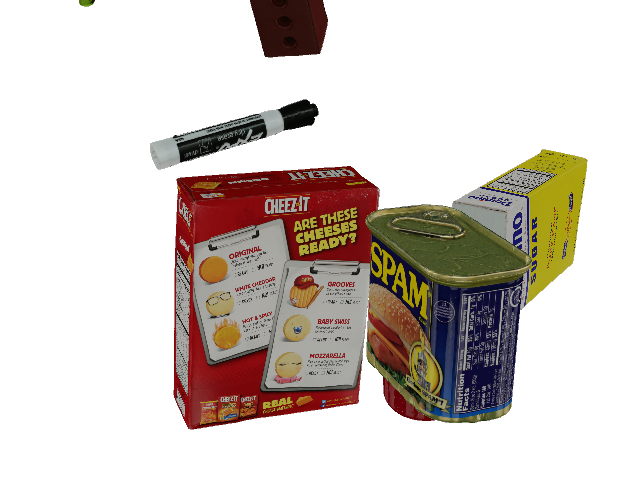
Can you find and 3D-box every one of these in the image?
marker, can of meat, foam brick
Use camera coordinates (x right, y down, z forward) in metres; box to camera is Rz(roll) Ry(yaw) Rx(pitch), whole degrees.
[{"bbox_3d":[-0.057,-0.074,0.734,0.121,0.020,0.020,-19,6,-18],"label":"marker"},{"bbox_3d":[0.063,0.037,0.561,0.057,0.084,0.102,-7,22,-21],"label":"can of meat"},{"bbox_3d":[-0.028,-0.205,0.930,0.053,0.051,0.078,-2,-41,13],"label":"foam brick"}]

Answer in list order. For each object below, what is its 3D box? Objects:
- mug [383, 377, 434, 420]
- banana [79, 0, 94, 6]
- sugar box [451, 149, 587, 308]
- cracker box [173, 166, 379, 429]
[{"bbox_3d":[0.111,0.119,1.068,0.093,0.081,0.117,24,40,33],"label":"mug"},{"bbox_3d":[-0.237,-0.219,0.768,0.198,0.069,0.037,15,-37,16],"label":"banana"},{"bbox_3d":[0.148,-0.003,0.791,0.048,0.093,0.175,12,22,26],"label":"sugar box"},{"bbox_3d":[-0.043,0.048,0.932,0.164,0.214,0.072,-5,24,-21],"label":"cracker box"}]
